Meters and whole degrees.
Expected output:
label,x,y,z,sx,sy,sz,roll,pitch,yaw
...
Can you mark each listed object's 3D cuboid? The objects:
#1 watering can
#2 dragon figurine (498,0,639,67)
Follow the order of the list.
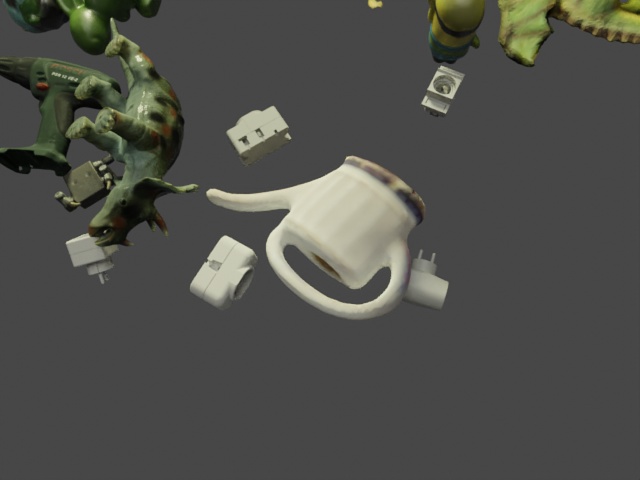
label,x,y,z,sx,sy,sz,roll,pitch,yaw
watering can,0.002,-0.038,0.759,0.352,0.102,0.226,39,75,26
dragon figurine,0.425,-0.380,0.878,0.241,0.121,0.416,-33,68,10
